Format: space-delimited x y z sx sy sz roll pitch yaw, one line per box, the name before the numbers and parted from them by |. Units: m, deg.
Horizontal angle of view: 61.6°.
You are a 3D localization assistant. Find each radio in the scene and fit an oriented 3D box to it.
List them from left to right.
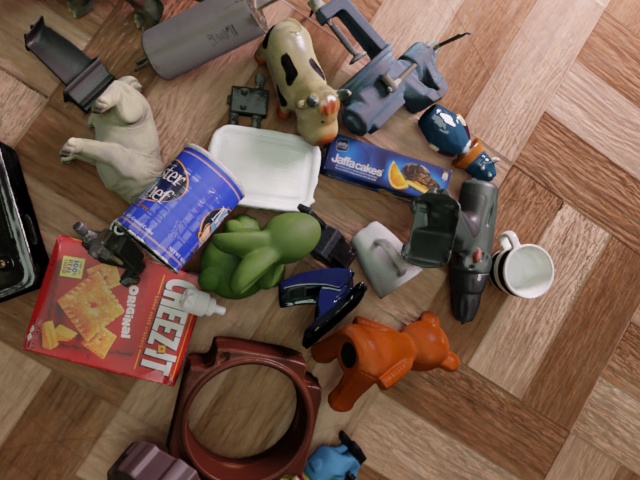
radio | -0.470 -0.023 0.740 0.131 0.073 0.229 -16 91 -10

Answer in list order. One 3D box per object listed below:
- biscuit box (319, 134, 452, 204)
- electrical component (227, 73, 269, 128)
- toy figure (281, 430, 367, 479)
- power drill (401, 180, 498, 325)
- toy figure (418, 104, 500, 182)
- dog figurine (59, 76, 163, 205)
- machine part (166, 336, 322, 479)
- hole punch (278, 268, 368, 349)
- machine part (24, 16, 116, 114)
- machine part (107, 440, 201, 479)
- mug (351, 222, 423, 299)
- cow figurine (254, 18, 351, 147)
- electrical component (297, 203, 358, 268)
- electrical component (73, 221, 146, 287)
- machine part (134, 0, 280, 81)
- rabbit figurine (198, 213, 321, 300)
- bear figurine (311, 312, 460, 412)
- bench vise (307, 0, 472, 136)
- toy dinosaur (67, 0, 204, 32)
biscuit box | 0.101 -0.107 0.848 0.203 0.059 0.062 16 86 -9
electrical component | -0.112 -0.214 0.834 0.063 0.021 0.094 6 88 -9
toy figure | -0.005 0.376 0.807 0.180 0.082 0.089 -40 93 -11
power drill | 0.206 0.015 0.807 0.207 0.086 0.232 12 89 -47
toy figure | 0.228 -0.154 0.873 0.154 0.064 0.058 42 45 -11
dog figurine | -0.250 -0.121 0.780 0.190 0.121 0.172 33 88 -21
machine part | -0.108 0.252 0.779 0.201 0.087 0.201 14 90 -13
hole punch | 0.000 0.087 0.796 0.116 0.142 0.092 -34 71 -17
machine part | -0.370 -0.255 0.783 0.084 0.039 0.139 -45 97 -3
machine part | -0.211 0.356 0.728 0.179 0.179 0.056 52 43 -5
mug | 0.095 0.025 0.825 0.081 0.109 0.107 -36 80 -4
cow figurine | -0.023 -0.228 0.781 0.085 0.127 0.195 -17 82 -21
electrical component | -0.002 -0.002 0.792 0.075 0.119 0.048 28 81 37
electrical component | -0.269 0.021 0.696 0.078 0.102 0.045 12 63 11
machine part | -0.165 -0.296 0.770 0.243 0.079 0.079 -19 92 14
rabbit figurine | -0.085 0.008 0.738 0.170 0.159 0.121 -26 86 31
bear figurine | 0.106 0.177 0.828 0.196 0.132 0.120 3 50 -38
bench vise | 0.083 -0.284 0.823 0.223 0.129 0.240 -44 101 -10
toy dinosaur | -0.282 -0.379 0.724 0.405 0.192 0.131 -1 90 -9
